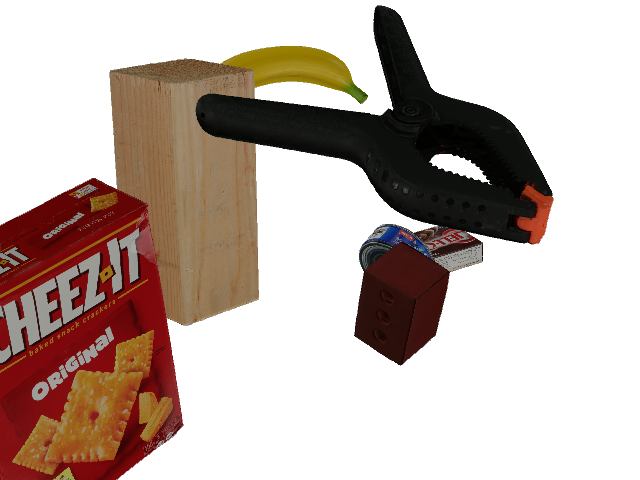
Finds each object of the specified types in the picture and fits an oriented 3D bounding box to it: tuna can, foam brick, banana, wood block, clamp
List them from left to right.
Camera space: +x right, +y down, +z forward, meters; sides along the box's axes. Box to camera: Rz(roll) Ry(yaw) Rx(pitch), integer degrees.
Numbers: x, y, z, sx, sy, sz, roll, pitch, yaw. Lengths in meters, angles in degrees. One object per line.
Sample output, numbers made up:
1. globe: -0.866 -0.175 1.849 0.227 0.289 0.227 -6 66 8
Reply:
1. wood block: -0.116 -0.045 0.921 0.091 0.206 0.090 18 26 41
2. banana: -0.044 -0.172 1.105 0.197 0.070 0.037 -7 -41 -28
3. clamp: 0.040 -0.060 0.621 0.164 0.036 0.210 -28 52 -25
4. tuna can: 0.087 0.025 1.227 0.086 0.086 0.033 0 37 46
5. foam brick: 0.067 0.052 0.887 0.053 0.078 0.051 32 46 28

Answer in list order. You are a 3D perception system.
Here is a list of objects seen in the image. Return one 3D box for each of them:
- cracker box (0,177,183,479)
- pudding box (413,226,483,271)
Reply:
1. cracker box: -0.186 0.088 0.765 0.072 0.214 0.163 22 41 34
2. pudding box: 0.174 0.016 1.599 0.113 0.039 0.090 -18 27 -20
